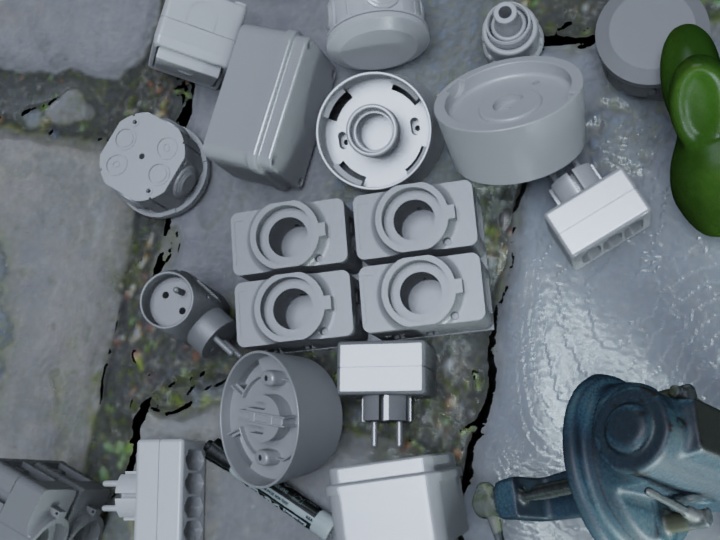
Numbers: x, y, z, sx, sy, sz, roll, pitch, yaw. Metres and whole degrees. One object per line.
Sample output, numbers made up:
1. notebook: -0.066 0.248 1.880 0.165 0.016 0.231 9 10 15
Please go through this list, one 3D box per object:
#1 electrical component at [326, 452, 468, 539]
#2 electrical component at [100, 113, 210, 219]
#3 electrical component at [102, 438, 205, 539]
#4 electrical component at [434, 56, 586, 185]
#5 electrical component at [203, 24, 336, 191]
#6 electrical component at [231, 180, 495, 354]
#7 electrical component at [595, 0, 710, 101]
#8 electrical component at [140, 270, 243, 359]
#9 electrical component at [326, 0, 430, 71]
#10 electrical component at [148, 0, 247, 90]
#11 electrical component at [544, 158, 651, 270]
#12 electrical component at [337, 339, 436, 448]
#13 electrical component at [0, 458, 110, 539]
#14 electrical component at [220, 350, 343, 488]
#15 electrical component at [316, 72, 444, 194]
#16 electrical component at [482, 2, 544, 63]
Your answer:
1. electrical component: 0.028 0.160 0.743 0.078 0.113 0.057 -10 79 12
2. electrical component: -0.167 -0.085 0.875 0.080 0.051 0.080 -3 78 14
3. electrical component: -0.163 0.173 0.823 0.076 0.047 0.083 -3 78 13
4. electrical component: 0.113 -0.104 0.786 0.108 0.060 0.108 -13 34 9
5. electrical component: -0.069 -0.126 0.845 0.057 0.078 0.113 14 83 20
6. electrical component: 0.000 0.000 0.810 0.186 0.060 0.105 -8 77 13
7. electrical component: 0.215 -0.167 0.794 0.080 0.051 0.080 -3 78 14
8. electrical component: -0.121 0.041 0.824 0.079 0.077 0.043 41 90 18
9. electrical component: 0.012 -0.193 0.837 0.080 0.080 0.051 -10 71 12
10. electrical component: -0.134 -0.182 0.868 0.062 0.096 0.061 17 82 -13
11. electrical component: 0.164 -0.052 0.786 0.066 0.047 0.076 -32 72 6
12. electrical component: 0.020 0.093 0.793 0.066 0.047 0.076 -2 78 14
13. electrical component: -0.268 0.240 0.807 0.060 0.105 0.186 25 86 17
14. electrical component: -0.063 0.109 0.792 0.099 0.064 0.099 -3 85 37
15. electrical component: 0.015 -0.108 0.839 0.099 0.064 0.099 1 92 12
16. electrical component: 0.114 -0.183 0.817 0.048 0.062 0.048 -3 78 14
